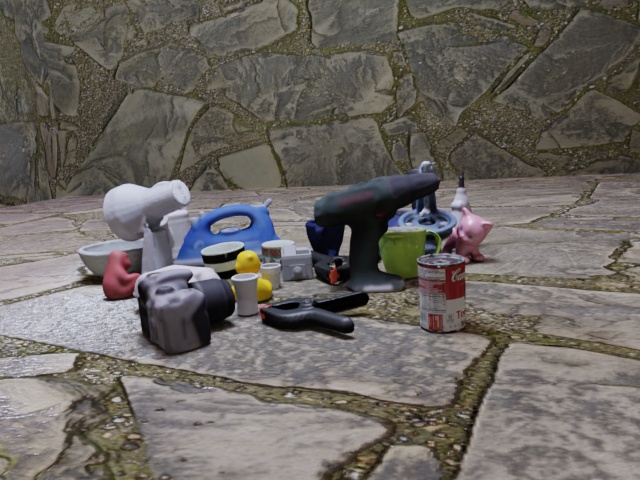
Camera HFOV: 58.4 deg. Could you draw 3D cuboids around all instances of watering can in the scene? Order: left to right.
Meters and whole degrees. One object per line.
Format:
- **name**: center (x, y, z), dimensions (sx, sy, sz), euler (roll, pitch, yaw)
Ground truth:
- **watering can**: center (-0.378, -0.050, 1.443), dimensions (0.101, 0.194, 0.172), euler (-8, 12, -23)

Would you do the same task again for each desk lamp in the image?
- **desk lamp**: center (-0.339, -0.018, 1.204), dimensions (0.202, 0.213, 0.118), euler (1, 12, 22)

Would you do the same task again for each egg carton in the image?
- **egg carton**: center (-0.248, 0.088, 1.000), dimensions (0.149, 0.069, 0.107), euler (3, 12, 31)

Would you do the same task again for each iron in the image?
- **iron**: center (-0.222, -0.019, 1.364), dimensions (0.259, 0.141, 0.118), euler (-7, 11, -17)

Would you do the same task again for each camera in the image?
- **camera**: center (-0.195, 0.094, 0.864), dimensions (0.137, 0.101, 0.142), euler (-10, 12, -31)

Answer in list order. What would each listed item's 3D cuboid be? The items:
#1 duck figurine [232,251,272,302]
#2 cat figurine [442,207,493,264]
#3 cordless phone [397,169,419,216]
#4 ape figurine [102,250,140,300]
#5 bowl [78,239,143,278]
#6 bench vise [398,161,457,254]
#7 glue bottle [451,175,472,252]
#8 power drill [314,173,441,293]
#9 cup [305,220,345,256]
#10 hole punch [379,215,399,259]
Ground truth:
- **duck figurine**: center (-0.128, 0.063, 1.045), dimensions (0.078, 0.086, 0.104), euler (-8, 12, -23)
- **cat figurine**: center (0.312, -0.013, 1.221), dimensions (0.067, 0.118, 0.127), euler (-7, 11, -18)
- **cordless phone**: center (0.230, -0.091, 1.480), dimensions (0.094, 0.185, 0.147), euler (-12, 14, -39)
- **ape figurine**: center (-0.386, 0.065, 1.109), dimensions (0.076, 0.092, 0.077), euler (-13, 14, -40)
- **bowl**: center (-0.445, 0.046, 1.274), dimensions (0.167, 0.075, 0.167), euler (-3, 11, 1)
- **bench vise**: center (0.217, -0.062, 1.231), dimensions (0.121, 0.220, 0.207), euler (-5, 11, -9)
- **glue bottle**: center (0.327, -0.062, 1.326), dimensions (0.037, 0.173, 0.078), euler (5, 14, 40)
- **power drill**: center (0.106, -0.014, 1.044), dimensions (0.229, 0.208, 0.075), euler (-3, 11, 5)
- **cup**: center (0.012, 0.005, 1.288), dimensions (0.091, 0.095, 0.118), euler (-1, 11, 13)
- **hole punch**: center (0.141, -0.009, 1.329), dimensions (0.101, 0.091, 0.108), euler (-8, 11, -20)
